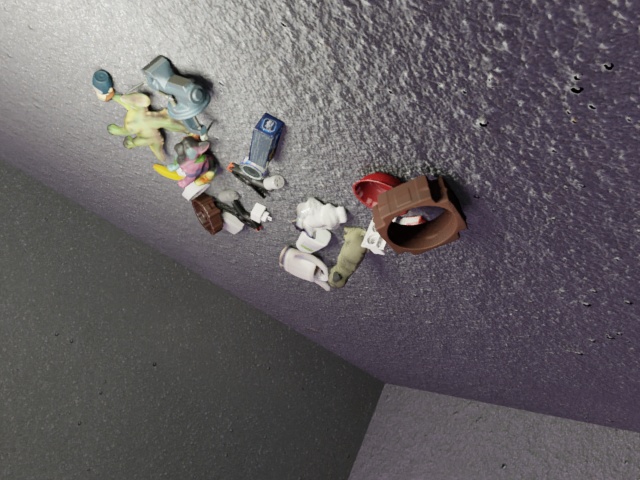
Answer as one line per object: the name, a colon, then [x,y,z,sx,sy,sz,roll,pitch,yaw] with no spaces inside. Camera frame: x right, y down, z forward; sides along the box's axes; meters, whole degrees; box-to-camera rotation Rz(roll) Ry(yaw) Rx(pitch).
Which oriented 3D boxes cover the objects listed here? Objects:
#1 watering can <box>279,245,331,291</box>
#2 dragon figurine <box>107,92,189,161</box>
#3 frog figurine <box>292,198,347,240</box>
watering can: [-0.056,0.126,2.193,0.225,0.105,0.341,22,159,16]
dragon figurine: [-0.518,-0.349,1.638,0.243,0.124,0.404,9,163,20]
frog figurine: [0.005,-0.084,1.662,0.158,0.125,0.135,-29,120,21]
